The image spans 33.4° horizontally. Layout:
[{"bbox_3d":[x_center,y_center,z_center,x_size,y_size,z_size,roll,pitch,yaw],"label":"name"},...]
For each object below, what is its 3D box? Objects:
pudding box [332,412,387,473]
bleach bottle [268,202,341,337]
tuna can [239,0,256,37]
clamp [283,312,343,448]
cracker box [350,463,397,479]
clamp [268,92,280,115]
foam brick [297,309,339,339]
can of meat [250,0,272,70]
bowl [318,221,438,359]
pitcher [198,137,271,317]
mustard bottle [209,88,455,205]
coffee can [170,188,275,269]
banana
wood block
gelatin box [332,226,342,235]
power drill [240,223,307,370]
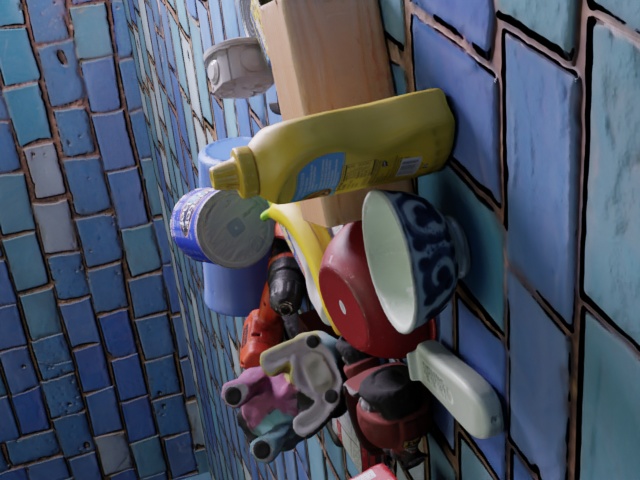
[{"bbox_3d":[0.046,0.221,1.311,0.114,0.039,0.090,-131,32,-58],"label":"pudding box"},{"bbox_3d":[-0.008,0.002,1.258,0.102,0.068,0.251,80,169,-61],"label":"bleach bottle"},{"bbox_3d":[-0.073,-0.277,1.313,0.086,0.033,0.086,167,90,-76],"label":"tuna can"},{"bbox_3d":[-0.013,0.189,1.504,0.165,0.036,0.210,-154,45,-71],"label":"clamp"},{"bbox_3d":[0.105,0.340,1.038,0.214,0.072,0.164,41,157,62],"label":"cracker box"},{"bbox_3d":[-0.034,-0.176,1.248,0.171,0.039,0.120,-122,20,-56],"label":"clamp"},{"bbox_3d":[0.007,0.131,1.353,0.053,0.051,0.078,-128,28,-61],"label":"foam brick"},{"bbox_3d":[-0.042,-0.245,1.171,0.084,0.057,0.102,104,151,-68],"label":"can of meat"},{"bbox_3d":[0.045,0.056,1.037,0.162,0.055,0.162,51,156,33],"label":"bowl"},{"bbox_3d":[-0.103,-0.017,1.536,0.145,0.149,0.243,-96,3,-63],"label":"pitcher"},{"bbox_3d":[0.006,-0.068,0.850,0.096,0.191,0.058,111,143,-67],"label":"mustard bottle"},{"bbox_3d":[-0.128,-0.018,1.382,0.140,0.102,0.103,-174,70,-69],"label":"coffee can"},{"bbox_3d":[-0.008,0.014,1.178,0.198,0.037,0.070,58,151,35],"label":"banana"},{"bbox_3d":[0.015,-0.124,0.982,0.091,0.090,0.206,-158,56,-73],"label":"wood block"},{"bbox_3d":[0.037,-0.009,1.134,0.073,0.030,0.089,133,121,-74],"label":"gelatin box"},{"bbox_3d":[-0.055,0.084,1.375,0.184,0.057,0.188,-83,11,-55],"label":"power drill"}]
